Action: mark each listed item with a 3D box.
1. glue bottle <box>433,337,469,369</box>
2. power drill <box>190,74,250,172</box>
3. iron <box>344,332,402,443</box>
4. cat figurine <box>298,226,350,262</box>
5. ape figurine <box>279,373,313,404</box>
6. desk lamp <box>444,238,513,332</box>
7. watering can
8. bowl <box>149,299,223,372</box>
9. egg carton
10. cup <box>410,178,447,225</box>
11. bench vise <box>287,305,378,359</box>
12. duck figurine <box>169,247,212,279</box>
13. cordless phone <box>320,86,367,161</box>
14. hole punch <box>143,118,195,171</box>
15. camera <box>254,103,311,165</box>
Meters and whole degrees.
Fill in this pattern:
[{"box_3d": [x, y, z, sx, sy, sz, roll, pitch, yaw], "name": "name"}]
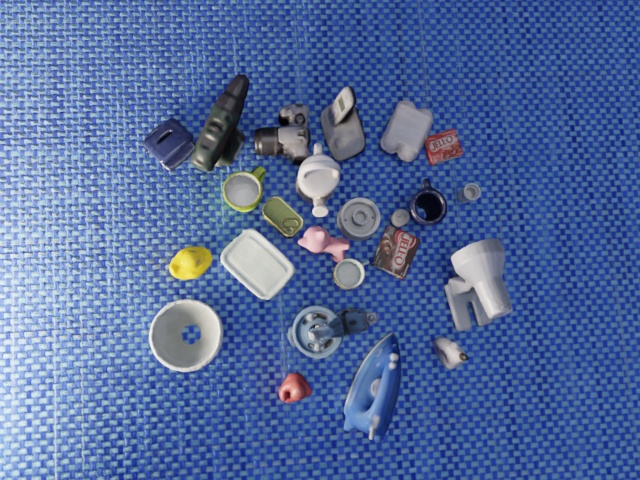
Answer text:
[{"box_3d": [0.316, 0.271, 1.351, 0.037, 0.173, 0.078, -29, 86, -8], "name": "glue bottle"}, {"box_3d": [-0.227, -0.258, 1.349, 0.075, 0.208, 0.230, 26, 81, -1], "name": "power drill"}, {"box_3d": [0.144, 0.341, 1.341, 0.118, 0.141, 0.258, 19, 81, -3], "name": "iron"}, {"box_3d": [0.013, 0.005, 1.384, 0.128, 0.117, 0.067, 15, 81, -3], "name": "cat figurine"}, {"box_3d": [-0.055, 0.354, 1.345, 0.078, 0.092, 0.076, 11, 82, -4], "name": "ape figurine"}, {"box_3d": [0.379, 0.109, 1.358, 0.118, 0.213, 0.203, -14, 84, -7], "name": "desk lamp"}, {"box_3d": [0.000, -0.145, 1.364, 0.101, 0.194, 0.173, -23, 85, -8], "name": "watering can"}, {"box_3d": [-0.309, 0.223, 1.346, 0.167, 0.074, 0.167, 1, 82, -5], "name": "bowl"}, {"box_3d": [0.223, -0.279, 1.466, 0.107, 0.069, 0.150, 24, 81, -2], "name": "egg carton"}, {"box_3d": [0.260, -0.089, 1.432, 0.092, 0.095, 0.118, -4, 83, -6], "name": "cup"}, {"box_3d": [0.028, 0.191, 1.310, 0.207, 0.219, 0.121, -31, 86, -8], "name": "bench vise"}, {"box_3d": [-0.310, 0.051, 1.362, 0.104, 0.086, 0.077, -26, 85, -8], "name": "duck figurine"}, {"box_3d": [0.065, -0.283, 1.393, 0.094, 0.185, 0.147, -20, 85, -7], "name": "cordless phone"}, {"box_3d": [-0.369, -0.237, 1.392, 0.109, 0.091, 0.101, -44, 88, -9], "name": "hole punch"}, {"box_3d": [-0.094, -0.264, 1.418, 0.137, 0.100, 0.143, -2, 83, -6], "name": "camera"}]
